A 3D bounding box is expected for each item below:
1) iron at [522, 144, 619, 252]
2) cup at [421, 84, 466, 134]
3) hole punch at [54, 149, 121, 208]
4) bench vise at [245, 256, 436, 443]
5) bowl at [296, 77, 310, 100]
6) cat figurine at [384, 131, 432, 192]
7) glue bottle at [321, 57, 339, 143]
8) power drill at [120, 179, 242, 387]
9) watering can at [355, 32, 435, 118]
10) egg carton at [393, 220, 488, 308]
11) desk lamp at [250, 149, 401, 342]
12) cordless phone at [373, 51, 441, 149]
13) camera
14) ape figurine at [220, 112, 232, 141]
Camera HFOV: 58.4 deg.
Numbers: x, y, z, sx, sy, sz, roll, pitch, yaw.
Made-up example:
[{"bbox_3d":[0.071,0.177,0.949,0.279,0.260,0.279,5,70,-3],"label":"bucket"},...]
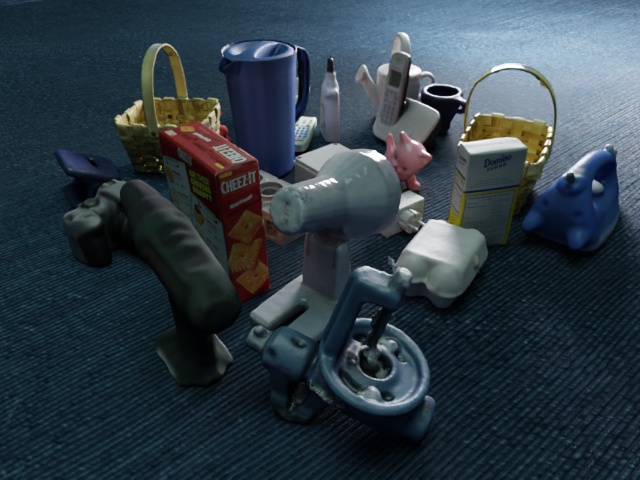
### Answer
[{"bbox_3d":[0.437,-0.087,0.933,0.118,0.141,0.259,27,43,34],"label":"iron"},{"bbox_3d":[0.272,-0.278,1.249,0.092,0.095,0.117,-25,42,-30],"label":"cup"},{"bbox_3d":[-0.418,-0.123,1.040,0.101,0.091,0.108,-21,40,-27],"label":"hole punch"},{"bbox_3d":[0.019,0.114,0.583,0.207,0.220,0.121,1,35,2],"label":"bench vise"},{"bbox_3d":[-0.105,-0.323,1.337,0.167,0.075,0.167,0,35,0],"label":"bowl"},{"bbox_3d":[0.151,-0.150,1.049,0.067,0.118,0.127,-12,37,-16],"label":"cat figurine"},{"bbox_3d":[0.022,-0.299,1.215,0.037,0.173,0.078,-6,35,-7],"label":"glue bottle"},{"bbox_3d":[-0.165,0.060,0.674,0.076,0.209,0.228,-24,41,-29],"label":"power drill"},{"bbox_3d":[0.170,-0.363,1.286,0.173,0.194,0.100,-18,39,-23],"label":"watering can"},{"bbox_3d":[0.177,0.031,0.831,0.107,0.069,0.150,18,39,25],"label":"egg carton"},{"bbox_3d":[0.007,0.003,0.748,0.117,0.214,0.204,24,42,31],"label":"desk lamp"},{"bbox_3d":[0.182,-0.282,1.177,0.094,0.185,0.147,-26,42,-32],"label":"cordless phone"},{"bbox_3d":[-0.302,-0.027,0.893,0.136,0.101,0.143,23,41,30],"label":"camera"},{"bbox_3d":[-0.232,-0.255,1.226,0.076,0.092,0.077,-8,36,-10],"label":"ape figurine"}]
